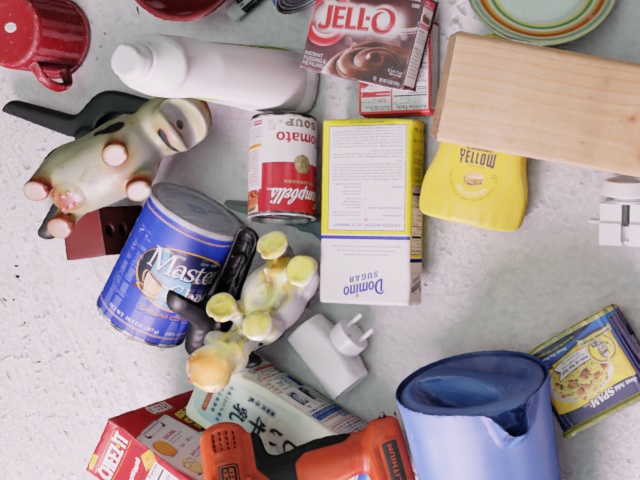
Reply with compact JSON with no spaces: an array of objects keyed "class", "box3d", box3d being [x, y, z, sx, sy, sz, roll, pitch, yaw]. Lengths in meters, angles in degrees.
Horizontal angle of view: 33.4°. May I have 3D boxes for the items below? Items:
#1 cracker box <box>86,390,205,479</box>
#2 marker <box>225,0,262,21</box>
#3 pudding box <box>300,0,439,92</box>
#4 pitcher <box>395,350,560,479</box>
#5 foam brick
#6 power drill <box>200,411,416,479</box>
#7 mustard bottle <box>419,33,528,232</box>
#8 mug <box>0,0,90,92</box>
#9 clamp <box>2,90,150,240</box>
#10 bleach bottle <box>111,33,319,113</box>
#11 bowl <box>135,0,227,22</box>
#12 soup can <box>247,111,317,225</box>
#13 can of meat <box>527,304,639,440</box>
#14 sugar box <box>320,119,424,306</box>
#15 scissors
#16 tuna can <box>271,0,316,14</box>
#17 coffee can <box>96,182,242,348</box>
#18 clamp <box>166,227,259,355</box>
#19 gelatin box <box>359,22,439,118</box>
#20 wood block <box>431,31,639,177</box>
[{"class":"cracker box","box3d":[-0.100,0.247,1.062,0.214,0.164,0.072,32,104,20]},{"class":"marker","box3d":[-0.046,-0.264,1.076,0.121,0.020,0.020,-35,79,23]},{"class":"pudding box","box3d":[0.045,-0.192,0.993,0.114,0.039,0.090,17,98,24]},{"class":"pitcher","box3d":[0.150,0.226,0.953,0.145,0.149,0.243,-4,107,27]},{"class":"foam brick","box3d":[-0.232,-0.009,1.153,0.051,0.078,0.053,-7,91,27]},{"class":"power drill","box3d":[-0.008,0.234,0.938,0.187,0.057,0.184,-8,54,-7]},{"class":"mustard bottle","box3d":[0.154,-0.109,0.971,0.096,0.058,0.192,13,99,17]},{"class":"mug","box3d":[-0.309,-0.215,1.170,0.093,0.081,0.117,-26,83,25]},{"class":"clamp","box3d":[-0.251,-0.096,1.176,0.210,0.036,0.164,-12,88,23]},{"class":"bleach bottle","box3d":[-0.099,-0.155,0.981,0.103,0.250,0.068,7,97,25]},{"class":"bowl","box3d":[-0.127,-0.302,1.091,0.162,0.055,0.162,2,95,25]},{"class":"soup can","box3d":[-0.036,-0.070,1.051,0.069,0.068,0.102,-2,82,25]},{"class":"can of meat","box3d":[0.241,0.116,0.949,0.102,0.057,0.084,-34,77,23]},{"class":"sugar box","box3d":[0.050,-0.027,1.019,0.093,0.048,0.176,2,93,24]},{"class":"scissors","box3d":[-0.007,0.001,1.079,0.202,0.016,0.096,-3,90,25]},{"class":"tuna can","box3d":[-0.015,-0.258,1.025,0.086,0.086,0.034,-40,76,22]},{"class":"coffee can","box3d":[-0.156,0.026,1.105,0.103,0.102,0.140,35,108,19]},{"class":"clamp","box3d":[-0.112,0.076,1.072,0.039,0.120,0.171,35,137,28]},{"class":"gelatin box","box3d":[0.076,-0.162,1.020,0.073,0.030,0.089,1,92,25]},{"class":"wood block","box3d":[0.203,-0.111,0.891,0.206,0.091,0.090,10,99,2]}]
